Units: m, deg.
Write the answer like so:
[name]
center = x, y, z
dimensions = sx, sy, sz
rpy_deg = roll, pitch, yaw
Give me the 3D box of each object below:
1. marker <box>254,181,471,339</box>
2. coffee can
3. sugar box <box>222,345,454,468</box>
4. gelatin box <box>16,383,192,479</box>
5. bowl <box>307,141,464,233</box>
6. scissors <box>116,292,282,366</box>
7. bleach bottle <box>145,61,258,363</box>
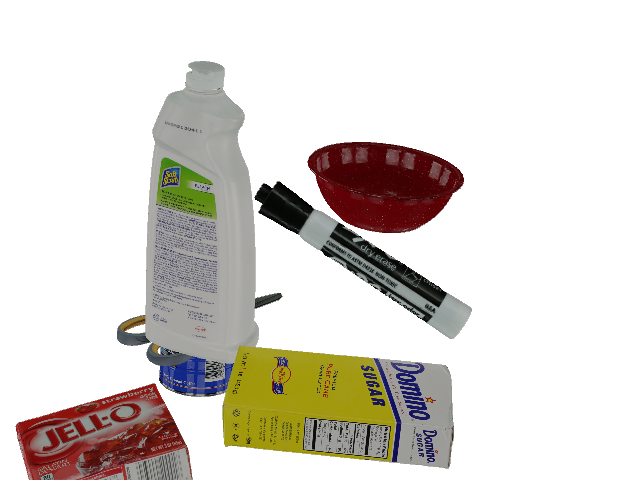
[marker]
center = 0.020, 0.008, 0.530
dimensions = 0.121, 0.020, 0.020
rpy_deg = 33, 0, 1
[coffee can]
center = -0.151, 0.112, 1.350
dimensions = 0.103, 0.140, 0.103
rpy_deg = 4, 19, -2
[sugar box]
center = 0.015, 0.129, 0.845
dimensions = 0.176, 0.048, 0.093
rpy_deg = 3, 26, 3
[gelatin box]
center = -0.129, 0.124, 0.629
dimensions = 0.089, 0.030, 0.073
rpy_deg = -14, 27, -18
[bowl]
center = 0.065, -0.050, 1.104
dimensions = 0.162, 0.055, 0.162
rpy_deg = 5, 23, -2
[scissors]
center = -0.116, 0.095, 1.150
dimensions = 0.201, 0.016, 0.096
rpy_deg = -7, 31, -24
[bleach bottle]
center = -0.096, -0.025, 0.906
dimensions = 0.103, 0.251, 0.068
rpy_deg = 13, 25, 14
